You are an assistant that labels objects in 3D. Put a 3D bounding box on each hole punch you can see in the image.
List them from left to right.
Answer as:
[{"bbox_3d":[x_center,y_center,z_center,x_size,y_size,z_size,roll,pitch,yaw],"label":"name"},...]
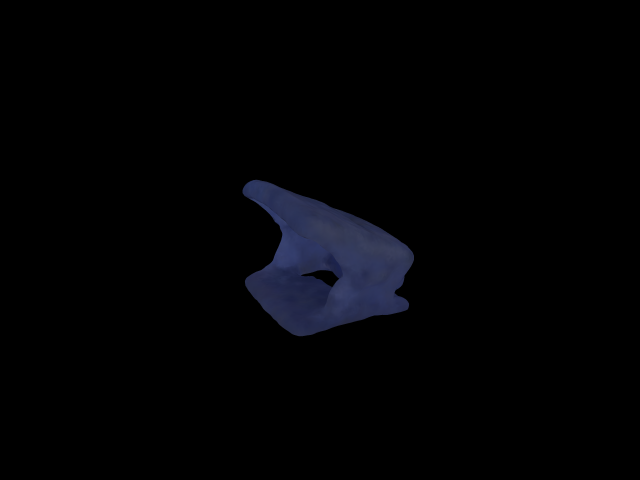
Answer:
[{"bbox_3d":[0.004,0.001,0.400,0.101,0.091,0.108,-11,23,-27],"label":"hole punch"}]
